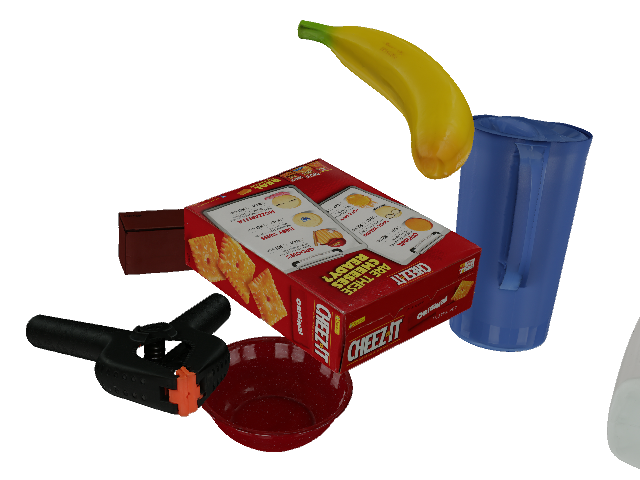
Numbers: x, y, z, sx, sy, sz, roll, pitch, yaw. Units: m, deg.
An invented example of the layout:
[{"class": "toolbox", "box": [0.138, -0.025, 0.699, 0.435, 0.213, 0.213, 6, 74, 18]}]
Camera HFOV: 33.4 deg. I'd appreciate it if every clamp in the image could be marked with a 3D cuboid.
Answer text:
[{"class": "clamp", "box": [-0.114, 0.078, 0.788, 0.164, 0.036, 0.210, -9, 14, -26]}]

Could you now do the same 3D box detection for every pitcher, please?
[{"class": "pitcher", "box": [0.204, -0.006, 1.134, 0.148, 0.243, 0.145, -9, 22, -39]}]

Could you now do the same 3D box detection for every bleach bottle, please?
[{"class": "bleach bottle", "box": [0.266, 0.077, 0.733, 0.103, 0.068, 0.250, 11, 22, 21]}]

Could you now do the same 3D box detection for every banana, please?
[{"class": "banana", "box": [0.051, -0.087, 0.645, 0.069, 0.037, 0.198, -11, 34, -19]}]

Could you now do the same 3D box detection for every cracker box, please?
[{"class": "cracker box", "box": [0.006, 0.015, 0.940, 0.163, 0.072, 0.214, -23, 40, -35]}]

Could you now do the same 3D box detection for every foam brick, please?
[{"class": "foam brick", "box": [-0.171, 0.000, 1.123, 0.078, 0.051, 0.053, -4, 23, -17]}]

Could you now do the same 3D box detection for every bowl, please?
[{"class": "bowl", "box": [-0.048, 0.167, 1.098, 0.162, 0.055, 0.162, 2, 31, -1]}]
